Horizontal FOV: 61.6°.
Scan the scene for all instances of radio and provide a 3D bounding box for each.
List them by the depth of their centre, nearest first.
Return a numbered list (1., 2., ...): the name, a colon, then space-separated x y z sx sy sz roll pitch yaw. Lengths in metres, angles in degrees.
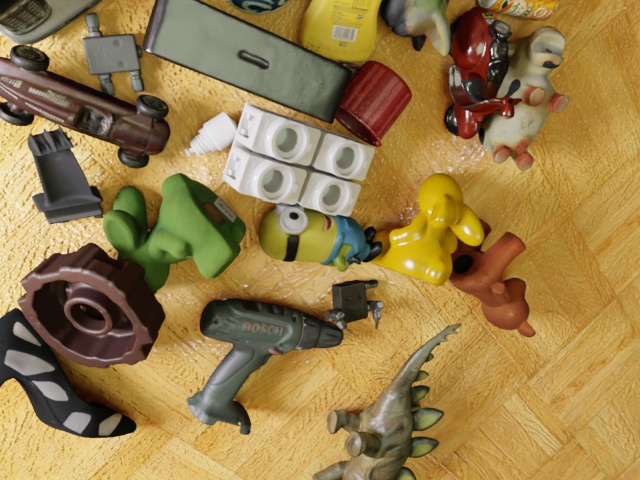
1. radio: -0.089 -0.215 0.636 0.229 0.131 0.073 17 104 -26

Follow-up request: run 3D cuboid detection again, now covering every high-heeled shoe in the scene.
1. high-heeled shoe: -0.351 0.192 0.752 0.248 0.086 0.145 30 66 -45

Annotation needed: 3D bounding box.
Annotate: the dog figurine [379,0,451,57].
1. dog figurine: 0.167 -0.356 0.695 0.191 0.109 0.219 -13 119 -19

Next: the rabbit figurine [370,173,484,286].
1. rabbit figurine: 0.166 -0.023 0.814 0.122 0.162 0.173 23 83 -15

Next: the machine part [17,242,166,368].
1. machine part: -0.288 0.088 0.685 0.179 0.056 0.179 6 125 8

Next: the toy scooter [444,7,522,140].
1. toy scooter: 0.231 -0.227 0.750 0.075 0.135 0.183 -6 111 -17

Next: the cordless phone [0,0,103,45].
1. cordless phone: -0.275 -0.261 0.519 0.146 0.184 0.088 -36 114 -3

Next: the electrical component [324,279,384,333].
1. electrical component: 0.056 0.105 0.853 0.102 0.045 0.078 -1 95 -33

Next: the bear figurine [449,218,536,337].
1. bear figurine: 0.307 0.071 0.908 0.195 0.120 0.132 34 92 -30

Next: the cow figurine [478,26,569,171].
1. cow figurine: 0.302 -0.218 0.802 0.085 0.127 0.194 6 123 -22

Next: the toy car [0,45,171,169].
1. toy car: -0.276 -0.149 0.626 0.202 0.053 0.089 19 125 -27

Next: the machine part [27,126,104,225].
1. machine part: -0.308 -0.070 0.642 0.084 0.039 0.138 -4 140 -14

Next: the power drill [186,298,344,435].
1. power drill: -0.094 0.193 0.828 0.232 0.086 0.207 24 105 -29

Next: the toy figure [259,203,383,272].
1. toy figure: -0.001 0.000 0.785 0.180 0.082 0.089 15 103 -27

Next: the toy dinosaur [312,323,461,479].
1. toy dinosaur: 0.114 0.343 0.956 0.198 0.105 0.470 4 118 -30

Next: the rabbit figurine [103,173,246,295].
1. rabbit figurine: -0.205 0.006 0.694 0.170 0.121 0.159 -38 116 14

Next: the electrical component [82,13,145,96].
1. electrical component: -0.244 -0.220 0.637 0.063 0.021 0.093 -13 115 -16
